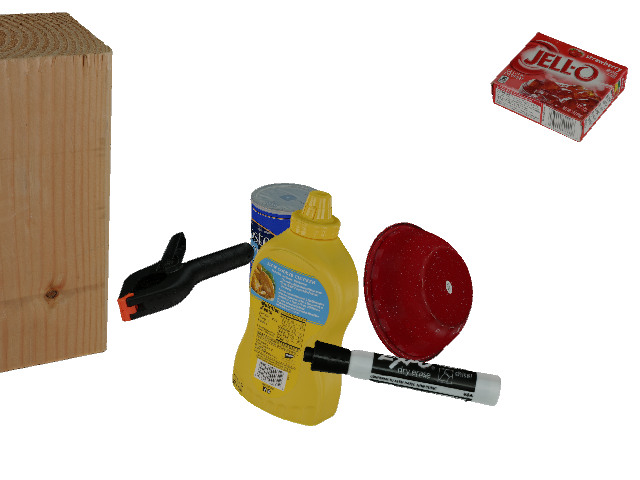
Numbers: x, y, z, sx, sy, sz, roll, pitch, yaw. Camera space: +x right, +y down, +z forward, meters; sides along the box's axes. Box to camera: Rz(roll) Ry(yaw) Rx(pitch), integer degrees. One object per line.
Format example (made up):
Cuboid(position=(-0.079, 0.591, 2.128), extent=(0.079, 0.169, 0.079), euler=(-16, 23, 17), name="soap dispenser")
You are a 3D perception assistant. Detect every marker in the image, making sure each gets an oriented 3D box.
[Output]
Cuboid(position=(0.049, 0.081, 0.653), extent=(0.121, 0.020, 0.020), euler=(11, 0, 0), name="marker")

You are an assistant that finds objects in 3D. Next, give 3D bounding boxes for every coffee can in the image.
Cuboid(position=(-0.049, 0.002, 1.505), extent=(0.103, 0.140, 0.103), euler=(3, 24, -1), name="coffee can")

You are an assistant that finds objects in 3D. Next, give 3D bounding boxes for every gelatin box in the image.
Cuboid(position=(0.201, -0.131, 0.901), extent=(0.089, 0.073, 0.030), euler=(30, -27, 28), name="gelatin box")

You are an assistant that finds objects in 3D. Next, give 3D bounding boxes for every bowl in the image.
Cuboid(position=(0.122, 0.055, 1.195), extent=(0.055, 0.162, 0.161), euler=(-12, -8, 43), name="bowl")

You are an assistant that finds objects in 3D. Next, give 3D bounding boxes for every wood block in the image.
Cuboid(position=(-0.189, -0.030, 0.674), extent=(0.090, 0.206, 0.090), euler=(-9, 30, -30), name="wood block")

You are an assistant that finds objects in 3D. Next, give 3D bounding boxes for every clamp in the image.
Cuboid(position=(-0.156, 0.039, 1.203), extent=(0.120, 0.039, 0.171), euler=(-2, 28, 30), name="clamp")

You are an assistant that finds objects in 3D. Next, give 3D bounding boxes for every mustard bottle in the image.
Cuboid(position=(-0.017, 0.051, 0.890), extent=(0.096, 0.192, 0.058), euler=(22, 22, 32), name="mustard bottle")
